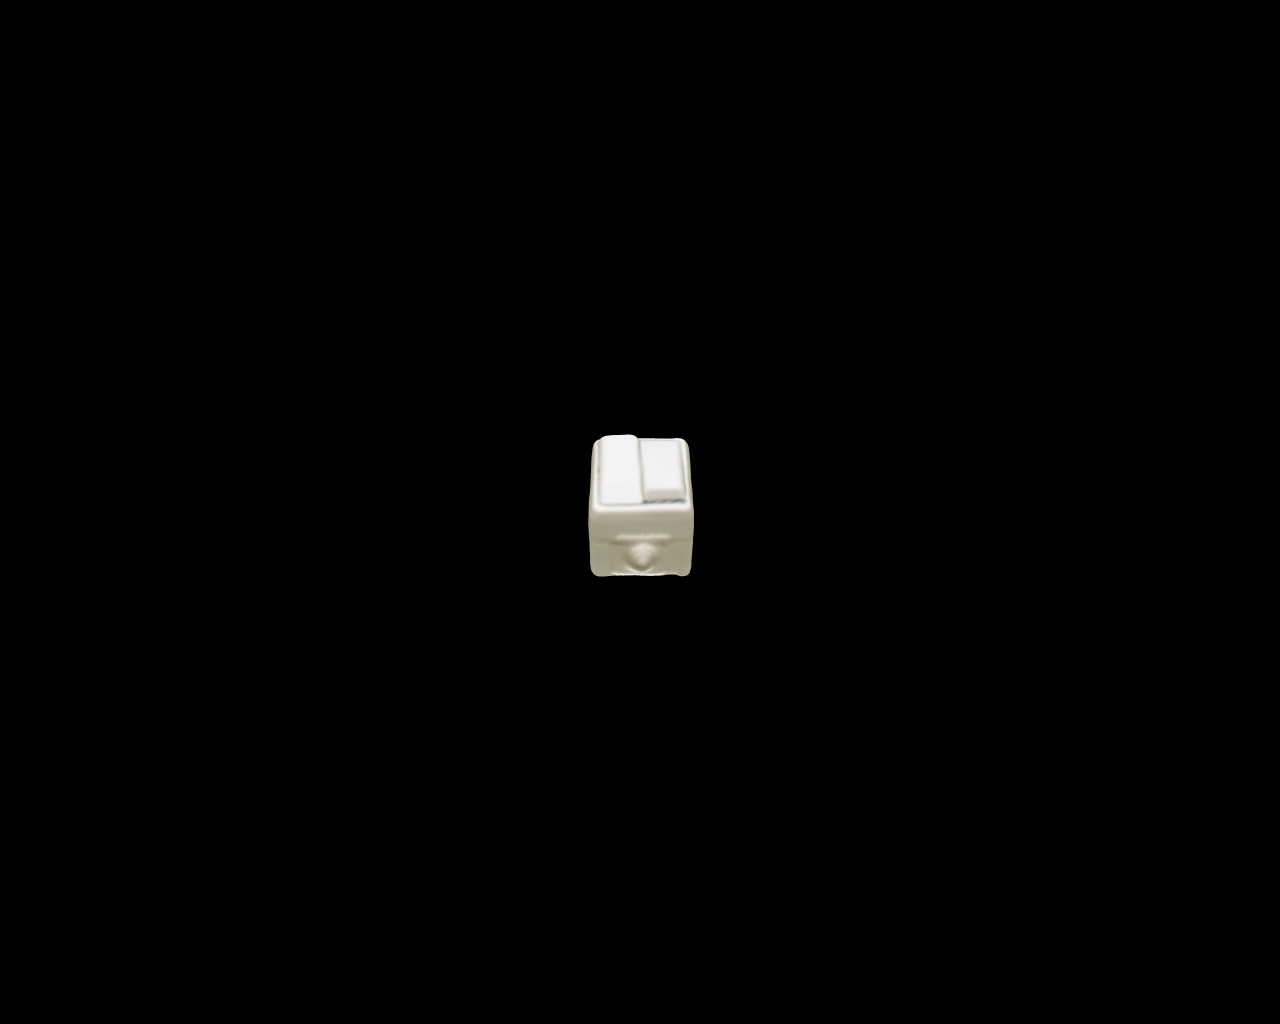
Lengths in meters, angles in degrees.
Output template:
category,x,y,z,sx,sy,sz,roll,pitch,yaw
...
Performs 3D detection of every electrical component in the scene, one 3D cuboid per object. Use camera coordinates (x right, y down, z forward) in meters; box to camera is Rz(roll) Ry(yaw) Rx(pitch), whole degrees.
category,x,y,z,sx,sy,sz,roll,pitch,yaw
electrical component,0.001,-0.003,0.650,0.062,0.061,0.096,0,37,0
